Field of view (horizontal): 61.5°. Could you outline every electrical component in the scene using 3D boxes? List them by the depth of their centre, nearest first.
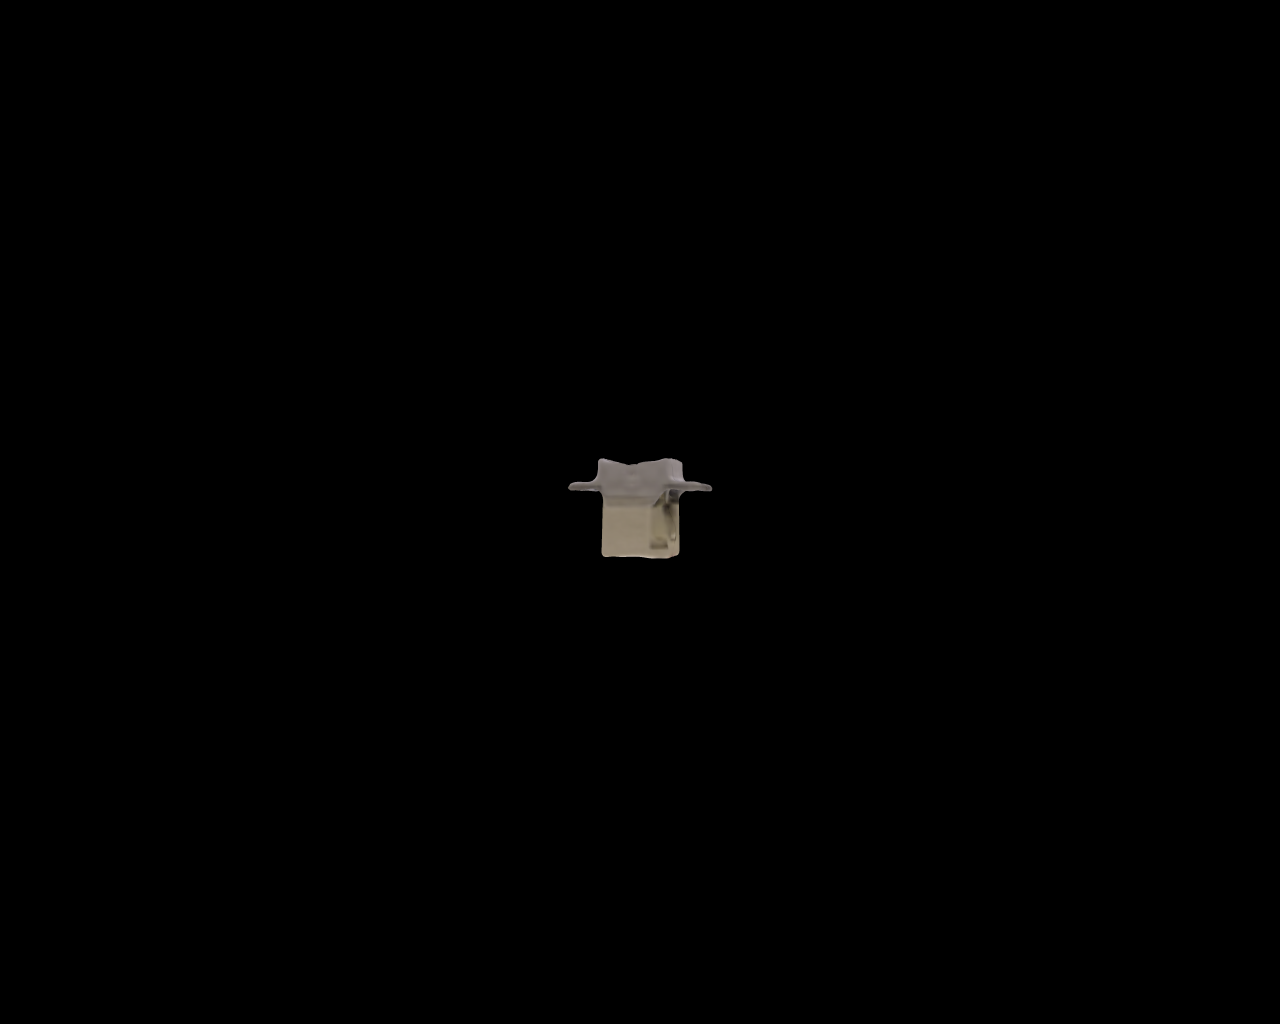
[{"bbox_3d":[0.001,-0.003,0.650,0.081,0.063,0.042,0,0,17],"label":"electrical component"}]
